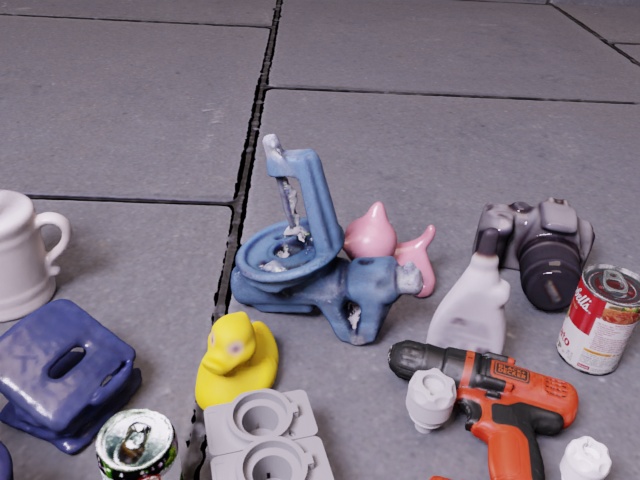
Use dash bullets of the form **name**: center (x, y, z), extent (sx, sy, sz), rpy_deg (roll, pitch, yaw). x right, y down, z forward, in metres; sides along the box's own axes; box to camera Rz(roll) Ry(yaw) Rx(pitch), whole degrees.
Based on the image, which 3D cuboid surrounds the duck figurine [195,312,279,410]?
- **duck figurine**: center (-0.081, 0.107, 0.557), extent (0.077, 0.086, 0.105), rpy_deg (17, 37, 19)

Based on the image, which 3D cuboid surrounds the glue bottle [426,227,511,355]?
- **glue bottle**: center (0.154, 0.061, 0.568), extent (0.078, 0.173, 0.037), rpy_deg (13, 36, 14)

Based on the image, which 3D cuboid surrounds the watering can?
- **watering can**: center (-0.363, -0.013, 0.609), extent (0.173, 0.194, 0.100), rpy_deg (-19, 40, -28)

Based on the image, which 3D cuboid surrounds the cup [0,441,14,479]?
- **cup**: center (-0.270, 0.197, 0.404), extent (0.117, 0.095, 0.092), rpy_deg (8, 35, 7)

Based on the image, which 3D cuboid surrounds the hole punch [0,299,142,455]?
- **hole punch**: center (-0.230, 0.119, 0.523), extent (0.101, 0.091, 0.109), rpy_deg (16, 37, 17)

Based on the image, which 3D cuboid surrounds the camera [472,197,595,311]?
- **camera**: center (0.269, 0.013, 0.711), extent (0.143, 0.101, 0.137), rpy_deg (10, 35, 9)

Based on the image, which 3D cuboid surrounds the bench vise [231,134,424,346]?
- **bench vise**: center (0.006, -0.005, 0.608), extent (0.207, 0.220, 0.121), rpy_deg (2, 35, -2)

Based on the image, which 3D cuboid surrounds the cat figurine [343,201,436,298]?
- **cat figurine**: center (0.080, 0.010, 0.683), extent (0.128, 0.118, 0.067), rpy_deg (-6, 36, -13)
